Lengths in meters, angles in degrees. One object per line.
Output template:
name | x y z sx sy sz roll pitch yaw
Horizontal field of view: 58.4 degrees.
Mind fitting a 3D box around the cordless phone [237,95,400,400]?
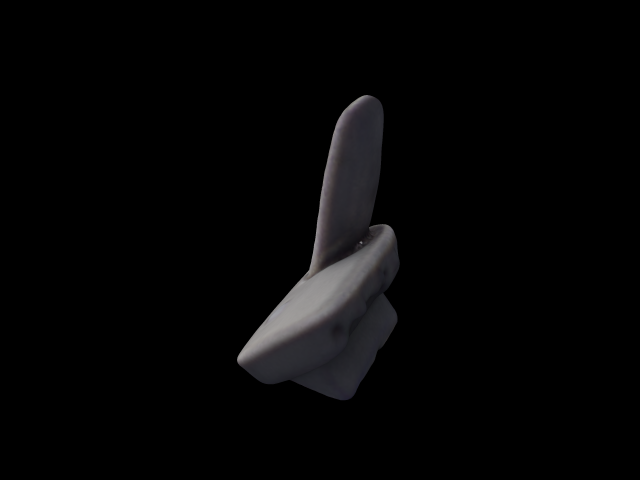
cordless phone | 0.004 0.001 0.400 0.094 0.185 0.148 11 32 18
